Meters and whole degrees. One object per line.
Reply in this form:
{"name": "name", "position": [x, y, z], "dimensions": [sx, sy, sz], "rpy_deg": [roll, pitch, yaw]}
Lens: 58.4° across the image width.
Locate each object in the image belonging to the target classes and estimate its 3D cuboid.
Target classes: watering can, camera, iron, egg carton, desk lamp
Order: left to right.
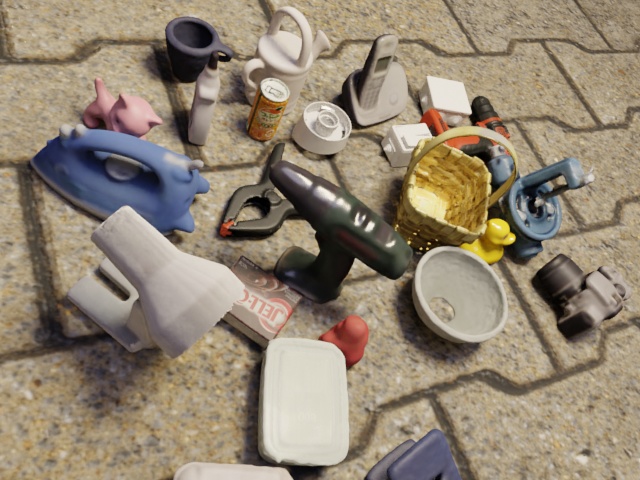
{"name": "iron", "position": [-0.287, -0.106, 0.816], "dimensions": [0.258, 0.141, 0.118], "rpy_deg": [18, 55, -10]}
{"name": "desk lamp", "position": [-0.207, 0.062, 0.701], "dimensions": [0.203, 0.213, 0.118], "rpy_deg": [37, 54, 3]}
{"name": "egg carton", "position": [-0.102, 0.321, 0.673], "dimensions": [0.150, 0.069, 0.107], "rpy_deg": [9, 57, -16]}
{"name": "watering can", "position": [-0.060, -0.324, 1.006], "dimensions": [0.101, 0.194, 0.173], "rpy_deg": [34, 54, 1]}
{"name": "camera", "position": [0.471, 0.081, 1.027], "dimensions": [0.143, 0.100, 0.136], "rpy_deg": [-30, 74, -33]}

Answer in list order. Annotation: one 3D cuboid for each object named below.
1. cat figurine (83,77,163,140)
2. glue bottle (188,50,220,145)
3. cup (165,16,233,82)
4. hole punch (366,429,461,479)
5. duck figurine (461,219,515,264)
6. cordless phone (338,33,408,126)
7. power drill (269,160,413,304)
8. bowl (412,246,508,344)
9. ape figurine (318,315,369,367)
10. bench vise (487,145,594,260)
{"name": "cat figurine", "position": [-0.303, -0.196, 0.879], "dimensions": [0.127, 0.117, 0.067], "rpy_deg": [44, 55, 8]}
{"name": "glue bottle", "position": [-0.181, -0.233, 0.915], "dimensions": [0.037, 0.173, 0.078], "rpy_deg": [7, 58, -17]}
{"name": "cup", "position": [-0.215, -0.322, 1.005], "dimensions": [0.118, 0.095, 0.091], "rpy_deg": [18, 55, -11]}
{"name": "hole punch", "position": [0.136, 0.318, 0.755], "dimensions": [0.109, 0.091, 0.101], "rpy_deg": [-27, 73, -32]}
{"name": "duck figurine", "position": [0.296, -0.007, 1.020], "dimensions": [0.105, 0.086, 0.077], "rpy_deg": [18, 55, -10]}
{"name": "cordless phone", "position": [0.124, -0.311, 1.076], "dimensions": [0.148, 0.185, 0.094], "rpy_deg": [-28, 73, -32]}
{"name": "power drill", "position": [0.008, 0.003, 0.824], "dimensions": [0.229, 0.208, 0.076], "rpy_deg": [27, 54, -4]}
{"name": "bowl", "position": [0.214, 0.098, 0.931], "dimensions": [0.168, 0.074, 0.167], "rpy_deg": [10, 57, -16]}
{"name": "ape figurine", "position": [0.041, 0.138, 0.827], "dimensions": [0.078, 0.092, 0.076], "rpy_deg": [1, 60, -21]}
{"name": "bench vise", "position": [0.368, -0.094, 1.019], "dimensions": [0.122, 0.219, 0.207], "rpy_deg": [-32, 75, -33]}
